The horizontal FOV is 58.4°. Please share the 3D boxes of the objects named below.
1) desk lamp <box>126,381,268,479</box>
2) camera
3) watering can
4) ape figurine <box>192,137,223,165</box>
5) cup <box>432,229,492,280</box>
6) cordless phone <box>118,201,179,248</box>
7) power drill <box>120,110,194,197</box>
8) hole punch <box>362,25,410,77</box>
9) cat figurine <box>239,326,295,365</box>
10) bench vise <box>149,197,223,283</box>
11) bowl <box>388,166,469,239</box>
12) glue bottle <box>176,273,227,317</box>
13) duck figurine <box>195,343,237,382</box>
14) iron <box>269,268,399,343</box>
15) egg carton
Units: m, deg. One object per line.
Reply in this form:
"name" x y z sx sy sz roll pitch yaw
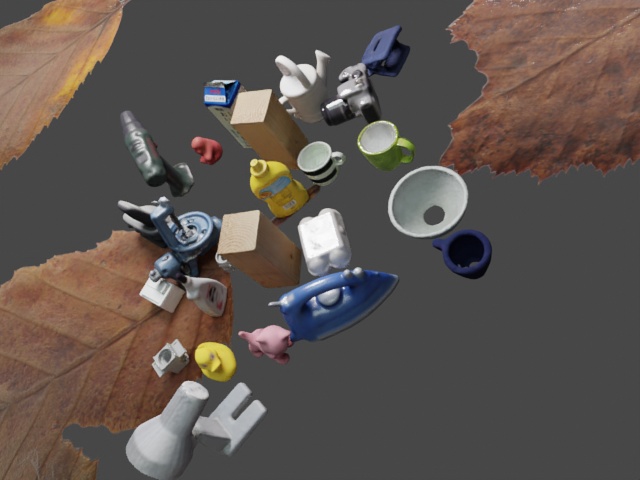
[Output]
"desk lamp" -0.242 0.363 1.121 0.117 0.214 0.203 37 85 34
"camera" 0.066 -0.349 1.399 0.136 0.101 0.143 -20 59 15
"watering can" -0.043 -0.391 1.415 0.100 0.195 0.173 17 74 31
"ape figurine" -0.308 -0.243 1.529 0.076 0.092 0.077 -31 56 9
"cup" 0.279 0.035 1.110 0.117 0.095 0.092 18 74 31
"cordless phone" -0.456 -0.067 1.454 0.147 0.186 0.094 20 76 32
"power drill" -0.427 -0.210 1.498 0.075 0.209 0.229 -34 56 7
"hole punch" 0.155 -0.470 1.423 0.100 0.091 0.109 17 74 31
"cat figurine" -0.110 0.210 1.193 0.127 0.118 0.067 7 69 28
"bench vise" -0.332 0.005 1.338 0.121 0.220 0.207 14 72 30
"bowl" 0.232 -0.067 1.195 0.167 0.075 0.167 -11 62 21
"glue bottle" -0.269 0.112 1.284 0.037 0.174 0.078 -7 63 22
"duck figurine" -0.240 0.259 1.249 0.104 0.086 0.077 36 84 34
"iron" 0.026 0.108 1.165 0.258 0.142 0.118 -27 57 11
"egg carton" 0.012 0.005 1.267 0.107 0.070 0.150 -24 58 13
